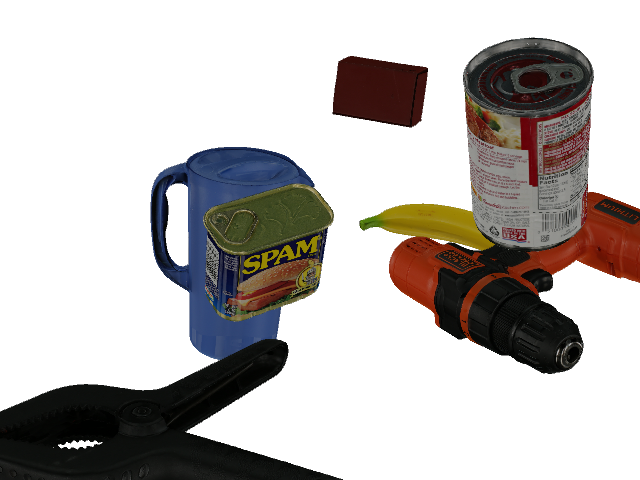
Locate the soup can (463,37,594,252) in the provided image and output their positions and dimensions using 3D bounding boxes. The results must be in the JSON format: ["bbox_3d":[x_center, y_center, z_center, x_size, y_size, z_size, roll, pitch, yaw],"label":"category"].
[{"bbox_3d":[0.117,-0.052,0.597,0.068,0.102,0.068,-6,43,6],"label":"soup can"}]

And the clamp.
[{"bbox_3d":[-0.095,0.104,0.596,0.210,0.036,0.164,-1,24,-9],"label":"clamp"}]

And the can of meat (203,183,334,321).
[{"bbox_3d":[-0.044,0.011,0.868,0.102,0.084,0.057,-18,49,-25],"label":"can of meat"}]

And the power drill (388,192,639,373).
[{"bbox_3d":[0.169,0.025,0.771,0.187,0.057,0.185,-15,28,-27],"label":"power drill"}]

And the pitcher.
[{"bbox_3d":[-0.109,0.017,1.273,0.149,0.243,0.144,21,27,32],"label":"pitcher"}]

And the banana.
[{"bbox_3d":[0.144,-0.008,1.154,0.198,0.037,0.069,11,39,27],"label":"banana"}]

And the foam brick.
[{"bbox_3d":[0.056,-0.139,0.997,0.078,0.051,0.053,12,18,14],"label":"foam brick"}]
